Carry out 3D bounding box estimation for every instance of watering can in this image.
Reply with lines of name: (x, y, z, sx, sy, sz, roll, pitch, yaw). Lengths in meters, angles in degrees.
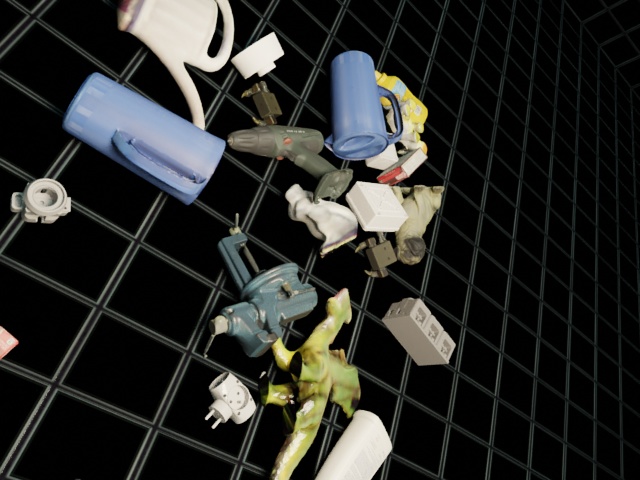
watering can: (-0.272, -0.382, 0.969, 0.223, 0.103, 0.354, 20, 63, -31)

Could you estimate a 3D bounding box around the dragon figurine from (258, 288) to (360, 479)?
dragon figurine: (0.004, 0.293, 0.968, 0.241, 0.121, 0.415, 18, 72, -43)

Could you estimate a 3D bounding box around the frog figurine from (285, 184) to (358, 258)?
frog figurine: (0.003, -0.054, 1.074, 0.160, 0.122, 0.138, 62, 16, 7)
